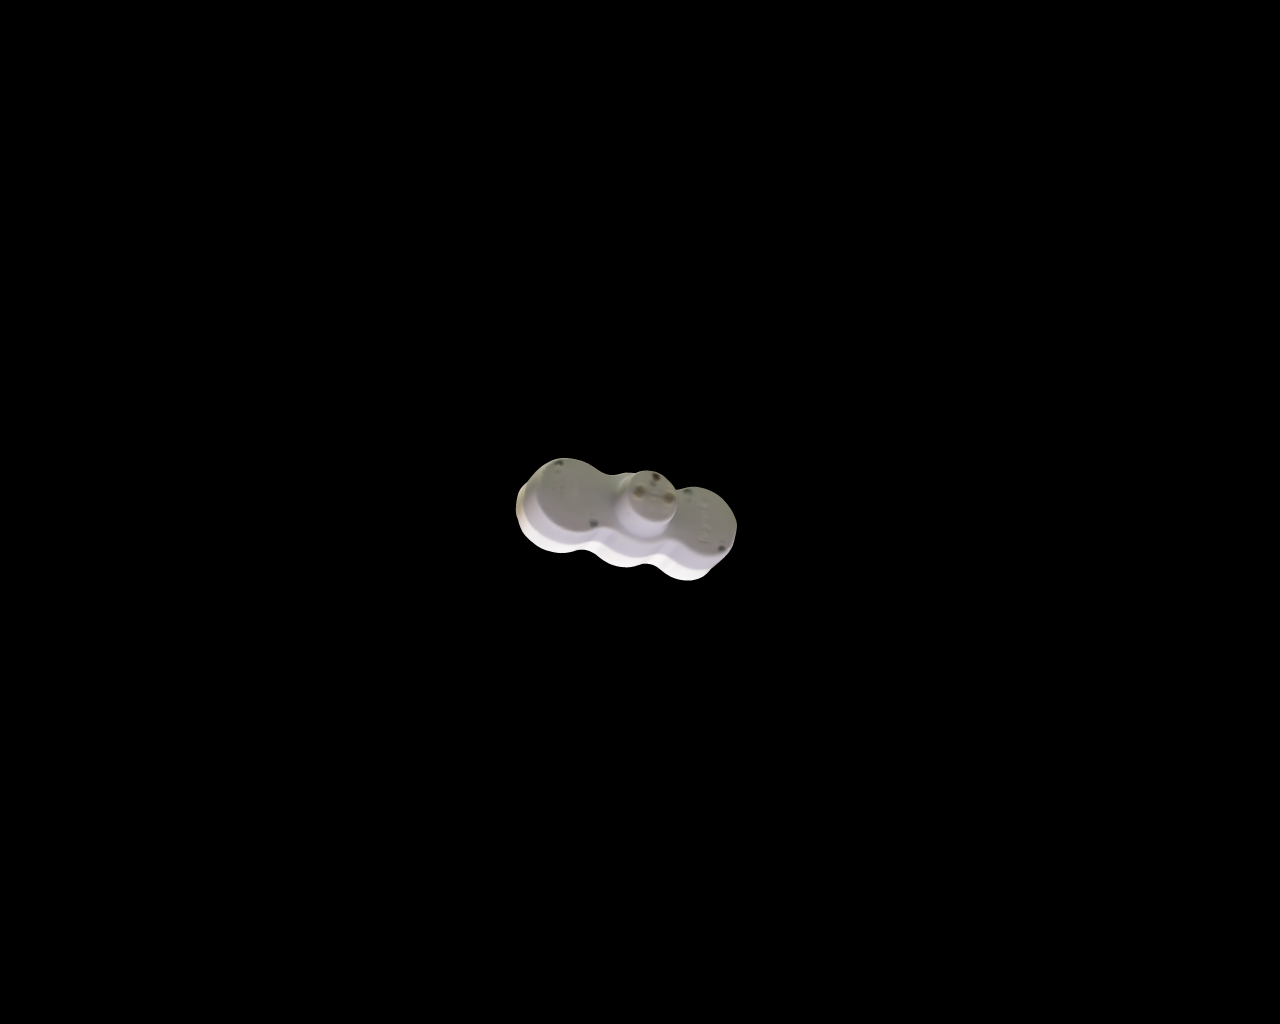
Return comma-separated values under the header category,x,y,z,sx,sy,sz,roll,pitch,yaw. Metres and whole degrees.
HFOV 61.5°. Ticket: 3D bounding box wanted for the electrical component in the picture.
category,x,y,z,sx,sy,sz,roll,pitch,yaw
electrical component,0.001,-0.003,0.650,0.138,0.052,0.073,13,-32,-22
